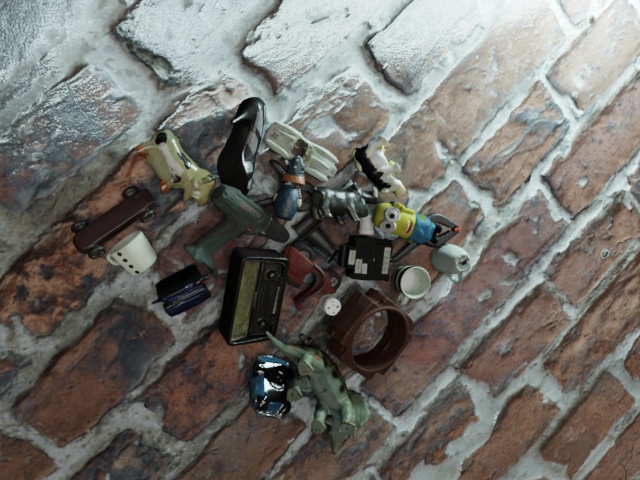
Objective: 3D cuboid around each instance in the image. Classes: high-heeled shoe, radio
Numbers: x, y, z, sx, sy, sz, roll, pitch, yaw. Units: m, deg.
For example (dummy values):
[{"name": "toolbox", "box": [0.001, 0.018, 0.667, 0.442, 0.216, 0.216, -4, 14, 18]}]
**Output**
[{"name": "high-heeled shoe", "box": [-0.177, -0.216, 1.298, 0.086, 0.145, 0.248, 17, 123, 17]}, {"name": "radio", "box": [-0.158, 0.134, 1.286, 0.131, 0.073, 0.229, 1, 111, -32]}]

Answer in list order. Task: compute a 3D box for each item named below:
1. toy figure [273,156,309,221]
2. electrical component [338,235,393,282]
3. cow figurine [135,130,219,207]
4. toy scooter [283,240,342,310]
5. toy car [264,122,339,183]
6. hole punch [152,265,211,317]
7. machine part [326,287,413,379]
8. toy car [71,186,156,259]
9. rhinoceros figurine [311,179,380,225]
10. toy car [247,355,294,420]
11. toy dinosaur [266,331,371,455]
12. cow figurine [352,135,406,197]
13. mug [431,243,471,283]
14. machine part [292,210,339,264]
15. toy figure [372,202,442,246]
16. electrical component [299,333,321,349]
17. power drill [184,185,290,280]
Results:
[{"name": "toy figure", "box": [-0.071, -0.125, 1.287, 0.064, 0.058, 0.154, 16, 88, -23]}, {"name": "electrical component", "box": [0.118, 0.046, 1.402, 0.134, 0.058, 0.114, 7, 93, -17]}, {"name": "cow figurine", "box": [-0.320, -0.162, 1.239, 0.127, 0.085, 0.194, -33, 103, -4]}, {"name": "toy scooter", "box": [-0.041, 0.097, 1.354, 0.183, 0.075, 0.135, 44, 83, -21]}, {"name": "toy car", "box": [-0.045, -0.215, 1.325, 0.201, 0.056, 0.073, 31, 87, -17]}, {"name": "hole punch", "box": [-0.315, 0.130, 1.259, 0.142, 0.116, 0.092, -24, 110, -12]}, {"name": "machine part", "box": [0.131, 0.243, 1.387, 0.200, 0.087, 0.201, 42, 82, -34]}, {"name": "toy car", "box": [-0.465, -0.041, 1.219, 0.202, 0.053, 0.089, -38, 75, -11]}, {"name": "rhinoceros figurine", "box": [0.064, -0.096, 1.349, 0.190, 0.073, 0.112, -1, 83, -28]}, {"name": "toy car", "box": [-0.130, 0.378, 1.340, 0.109, 0.162, 0.103, 17, 136, -24]}, {"name": "toy dinosaur", "box": [0.005, 0.358, 1.352, 0.131, 0.192, 0.404, -25, 99, 15]}, {"name": "cow figurine", "box": [0.154, -0.174, 1.381, 0.098, 0.068, 0.167, -28, 100, -6]}, {"name": "mug", "box": [0.360, 0.066, 1.449, 0.081, 0.107, 0.109, -13, 98, -13]}, {"name": "machine part", "box": [-0.003, -0.004, 1.370, 0.084, 0.039, 0.138, -41, 101, -14]}, {"name": "toy figure", "box": [0.220, -0.038, 1.382, 0.180, 0.089, 0.082, 16, 80, -19]}, {"name": "electrical component", "box": [-0.035, 0.290, 1.403, 0.063, 0.021, 0.094, -40, 109, -8]}, {"name": "power drill", "box": [-0.203, -0.005, 1.280, 0.207, 0.086, 0.231, -43, 126, 0]}]
